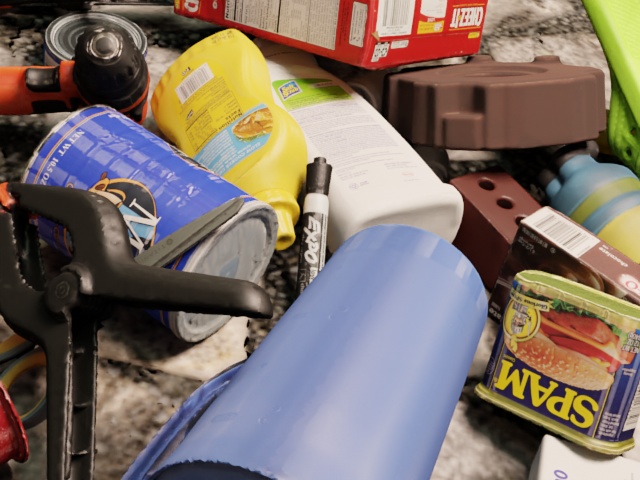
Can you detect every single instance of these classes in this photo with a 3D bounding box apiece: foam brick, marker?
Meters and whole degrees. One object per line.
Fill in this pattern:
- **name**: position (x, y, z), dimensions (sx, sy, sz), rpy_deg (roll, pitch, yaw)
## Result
- **foam brick**: position (0.131, -0.010, 0.797), dimensions (0.052, 0.051, 0.078), rpy_deg (-18, 51, -29)
- **marker**: position (-0.005, 0.001, 0.733), dimensions (0.020, 0.020, 0.121), rpy_deg (6, 76, -7)

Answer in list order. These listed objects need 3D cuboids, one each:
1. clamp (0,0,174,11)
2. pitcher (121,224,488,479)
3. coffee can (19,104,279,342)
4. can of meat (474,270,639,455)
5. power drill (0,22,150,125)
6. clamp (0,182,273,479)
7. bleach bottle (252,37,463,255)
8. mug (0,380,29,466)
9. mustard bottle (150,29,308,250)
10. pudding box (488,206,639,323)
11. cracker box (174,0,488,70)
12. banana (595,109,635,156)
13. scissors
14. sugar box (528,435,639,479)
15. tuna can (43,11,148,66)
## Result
- **clamp**: position (-0.200, -0.215, 0.917), dimensions (0.172, 0.039, 0.120), rpy_deg (5, 3, 23)
- **pitcher**: position (0.003, 0.096, 0.613), dimensions (0.149, 0.145, 0.242), rpy_deg (33, 41, 2)
- **coffee can**: position (-0.113, -0.013, 0.704), dimensions (0.140, 0.103, 0.102), rpy_deg (32, 46, 20)
- **can of meat**: position (0.158, 0.073, 0.667), dimensions (0.102, 0.084, 0.057), rpy_deg (23, 12, 36)
- **power drill**: position (-0.214, -0.113, 0.752), dimensions (0.187, 0.184, 0.057), rpy_deg (2, 82, -7)
- **clamp**: position (-0.123, 0.029, 0.599), dimensions (0.036, 0.165, 0.210), rpy_deg (32, 19, -55)
- **bleach bottle**: position (0.008, -0.084, 0.838), dimensions (0.102, 0.068, 0.251), rpy_deg (-10, 45, -23)
- **mug**: position (-0.224, 0.099, 0.581), dimensions (0.081, 0.093, 0.117), rpy_deg (-31, 28, -31)
- **mustard bottle**: position (-0.059, -0.066, 0.784), dimensions (0.096, 0.058, 0.192), rpy_deg (-38, 51, 13)
- **pudding box**: position (0.176, 0.044, 0.724), dimensions (0.039, 0.090, 0.114), rpy_deg (-27, 55, -38)
- **cracker box**: position (0.008, -0.203, 0.896), dimensions (0.214, 0.072, 0.163), rpy_deg (22, 26, 35)
- **banana**: position (0.283, -0.098, 0.936), dimensions (0.197, 0.037, 0.069), rpy_deg (10, 44, -3)
- **scissors**: position (-0.128, 0.048, 0.628), dimensions (0.202, 0.016, 0.096), rpy_deg (-20, 61, 14)
- **sugar box**: position (0.206, 0.183, 0.619), dimensions (0.176, 0.048, 0.093), rpy_deg (15, 42, 7)
- **tuna can**: position (-0.186, -0.153, 0.884), dimensions (0.086, 0.034, 0.086), rpy_deg (7, 44, -7)
